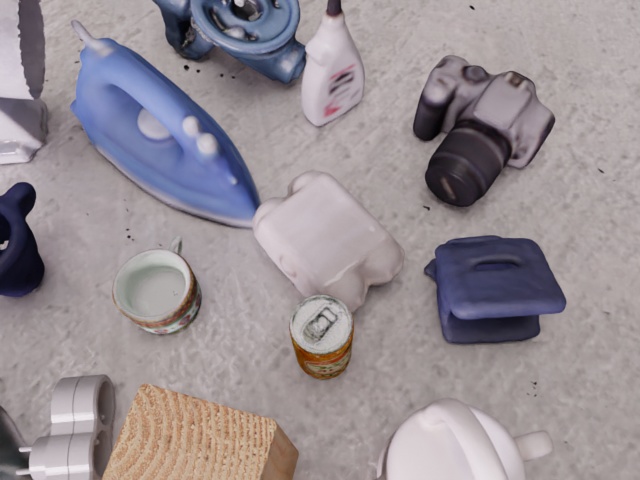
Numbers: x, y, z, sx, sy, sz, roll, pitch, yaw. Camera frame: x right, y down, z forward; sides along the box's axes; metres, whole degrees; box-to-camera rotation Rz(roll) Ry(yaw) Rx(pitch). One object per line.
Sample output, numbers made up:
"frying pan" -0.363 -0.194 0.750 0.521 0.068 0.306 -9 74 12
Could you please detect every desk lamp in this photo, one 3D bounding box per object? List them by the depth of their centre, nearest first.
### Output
"desk lamp" -0.360 -0.171 0.583 0.203 0.213 0.118 -6 65 -2

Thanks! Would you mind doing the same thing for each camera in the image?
"camera" 0.158 -0.115 0.610 0.143 0.101 0.137 33 70 15

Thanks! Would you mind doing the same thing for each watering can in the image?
"watering can" 0.092 0.177 0.424 0.173 0.194 0.100 -37 69 -14

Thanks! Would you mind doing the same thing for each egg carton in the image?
"egg carton" 0.005 0.002 0.576 0.107 0.069 0.150 -39 70 -15

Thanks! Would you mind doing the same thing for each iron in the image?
"iron" -0.158 -0.121 0.596 0.257 0.141 0.119 38 71 17

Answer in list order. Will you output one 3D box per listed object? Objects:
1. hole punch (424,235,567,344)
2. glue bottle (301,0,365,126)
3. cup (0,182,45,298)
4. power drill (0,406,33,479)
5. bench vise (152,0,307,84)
"hole punch" 0.162 0.039 0.544 0.108 0.091 0.101 -4 65 -1
"glue bottle" 0.014 -0.197 0.611 0.078 0.173 0.037 -38 70 -15
"cup" -0.308 0.007 0.565 0.091 0.095 0.118 23 68 11
"power drill" -0.304 0.164 0.430 0.076 0.208 0.229 -41 71 -16
"bench vise" -0.118 -0.272 0.622 0.207 0.220 0.121 8 65 5
